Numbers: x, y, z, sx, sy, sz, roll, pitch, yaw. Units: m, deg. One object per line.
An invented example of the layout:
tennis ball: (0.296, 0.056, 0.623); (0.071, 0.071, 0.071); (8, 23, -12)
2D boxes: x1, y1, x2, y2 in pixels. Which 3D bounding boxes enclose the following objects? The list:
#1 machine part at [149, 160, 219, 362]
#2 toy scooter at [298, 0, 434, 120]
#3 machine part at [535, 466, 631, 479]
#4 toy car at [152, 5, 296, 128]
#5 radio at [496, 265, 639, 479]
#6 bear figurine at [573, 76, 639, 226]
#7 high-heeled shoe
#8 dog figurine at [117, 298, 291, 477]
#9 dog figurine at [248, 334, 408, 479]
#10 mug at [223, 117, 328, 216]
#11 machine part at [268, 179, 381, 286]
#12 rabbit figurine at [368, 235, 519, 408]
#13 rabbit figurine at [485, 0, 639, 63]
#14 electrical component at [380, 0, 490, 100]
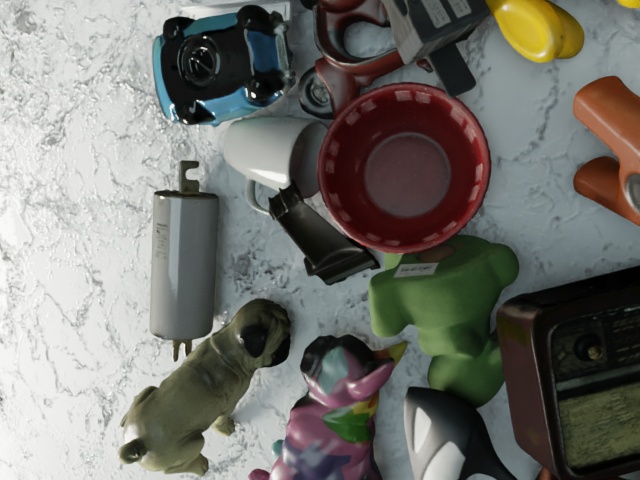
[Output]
machine part: (-0.162, 0.028, 0.638); (0.079, 0.079, 0.243); (9, 101, 22)
toy scooter: (0.045, -0.210, 0.523); (0.135, 0.075, 0.183); (3, 100, 21)
machine part: (0.211, 0.301, 0.430); (0.087, 0.201, 0.201); (8, 145, 15)
toy car: (-0.090, -0.181, 0.566); (0.162, 0.103, 0.109); (-7, 98, 24)
radio: (0.261, 0.088, 0.416); (0.230, 0.073, 0.131); (-13, 90, -7)
bear figurine: (0.318, -0.087, 0.412); (0.196, 0.120, 0.132); (-28, 40, -1)
high-heeled shoe: (0.093, 0.250, 0.532); (0.145, 0.086, 0.248); (36, 123, 7)
dog figurine: (-0.125, 0.154, 0.594); (0.121, 0.172, 0.190); (36, 117, 3)
dog figurine: (0.034, 0.207, 0.565); (0.192, 0.108, 0.219); (42, 108, 14)
mug: (-0.052, -0.084, 0.582); (0.107, 0.081, 0.109); (20, 105, 31)
machine part: (-0.001, -0.002, 0.554); (0.084, 0.039, 0.138); (-17, 132, 29)
rabbit figurine: (0.140, 0.083, 0.516); (0.159, 0.121, 0.170); (-10, 111, 17)
rabbit figurine: (0.194, -0.233, 0.448); (0.173, 0.122, 0.162); (1, 110, 40)
electrical component: (0.102, -0.185, 0.466); (0.075, 0.048, 0.119); (-24, 88, -11)
